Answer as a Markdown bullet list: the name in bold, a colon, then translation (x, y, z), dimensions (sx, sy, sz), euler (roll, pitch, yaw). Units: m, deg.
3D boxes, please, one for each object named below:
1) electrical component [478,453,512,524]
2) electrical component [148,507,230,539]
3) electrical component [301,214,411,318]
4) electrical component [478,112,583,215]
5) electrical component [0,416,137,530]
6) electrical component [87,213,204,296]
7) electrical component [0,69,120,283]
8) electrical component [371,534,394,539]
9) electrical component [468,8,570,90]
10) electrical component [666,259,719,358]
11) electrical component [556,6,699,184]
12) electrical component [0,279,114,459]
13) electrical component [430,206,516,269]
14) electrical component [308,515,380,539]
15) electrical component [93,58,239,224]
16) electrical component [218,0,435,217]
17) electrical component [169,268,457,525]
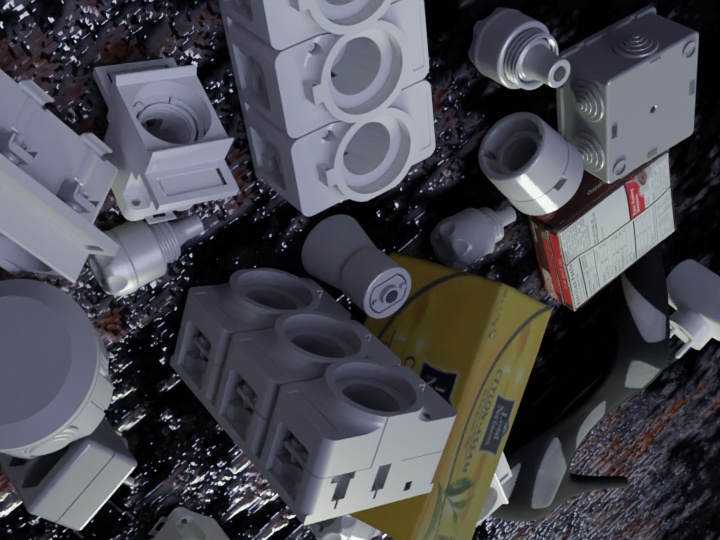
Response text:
- **electrical component**: translation (0.062, 0.139, 0.803), dimensions (0.079, 0.063, 0.121), euler (-38, 137, -12)
- **electrical component**: translation (-0.104, 0.190, 0.699), dimensions (0.042, 0.064, 0.081), euler (-52, 138, 1)
- **electrical component**: translation (0.000, 0.000, 0.648), dimensions (0.044, 0.065, 0.044), euler (-22, 131, -28)
- **electrical component**: translation (0.110, -0.070, 0.700), dimensions (0.055, 0.055, 0.047), euler (-53, 135, 4)
- **electrical component**: translation (-0.151, 0.097, 0.577), dimensions (0.047, 0.083, 0.076), euler (-49, 138, 0)
- **electrical component**: translation (-0.111, -0.012, 0.568), dimensions (0.061, 0.035, 0.035), euler (-29, 134, -25)
- **electrical component**: translation (-0.166, -0.052, 0.466), dimensions (0.121, 0.079, 0.063), euler (45, 58, -48)
- **electrical component**: translation (-0.004, 0.234, 0.830), dimensions (0.081, 0.043, 0.043), euler (-35, 136, -16)
- **electrical component**: translation (0.098, -0.128, 0.641), dimensions (0.043, 0.062, 0.043), euler (-22, 131, -27)
- **electrical component**: translation (0.288, 0.041, 0.913), dimensions (0.079, 0.077, 0.044), euler (-46, 138, -4)
- **electrical component**: translation (0.183, -0.117, 0.731), dimensions (0.100, 0.048, 0.099), euler (-30, 134, -20)
- **electrical component**: translation (-0.159, 0.049, 0.508), dimensions (0.080, 0.080, 0.051), euler (-39, 164, -11)
- **electrical component**: translation (0.079, -0.026, 0.720), dimensions (0.061, 0.035, 0.035), euler (-27, 134, -27)
- **electrical component**: translation (-0.007, 0.183, 0.791), dimensions (0.043, 0.043, 0.062), euler (-54, 139, 5)
- **electrical component**: translation (-0.097, -0.059, 0.519), dimensions (0.042, 0.081, 0.063), euler (-15, 157, -32)
- **electrical component**: translation (-0.014, -0.113, 0.557), dimensions (0.089, 0.062, 0.150), euler (-28, 134, -22)
- **electrical component**: translation (-0.029, 0.063, 0.605), dimensions (0.089, 0.150, 0.061), euler (-5, 122, -39)
